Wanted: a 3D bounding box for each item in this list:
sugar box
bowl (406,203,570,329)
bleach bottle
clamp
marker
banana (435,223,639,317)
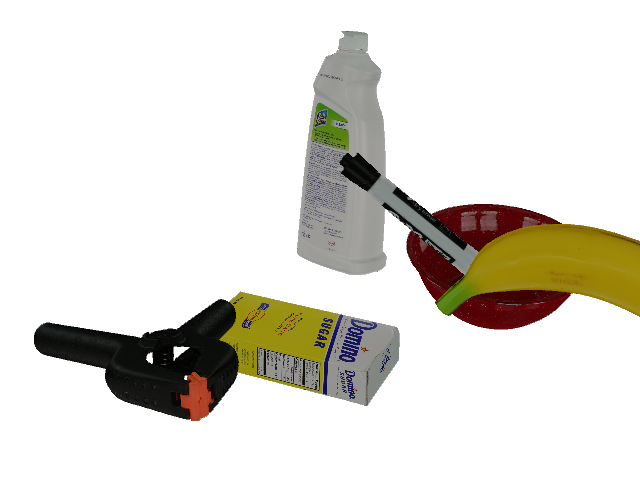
[{"bbox_3d":[-0.020,0.101,1.037,0.176,0.048,0.093,9,26,21],"label":"sugar box"},{"bbox_3d":[0.154,0.030,0.943,0.162,0.055,0.162,1,33,-1],"label":"bowl"},{"bbox_3d":[0.031,-0.096,1.149,0.103,0.251,0.067,18,21,38],"label":"bleach bottle"},{"bbox_3d":[-0.109,0.084,0.796,0.164,0.036,0.210,-10,14,-27],"label":"clamp"},{"bbox_3d":[0.062,-0.019,0.744,0.121,0.020,0.020,39,-2,-3],"label":"marker"},{"bbox_3d":[0.166,0.034,0.576,0.198,0.070,0.037,17,14,14],"label":"banana"}]
